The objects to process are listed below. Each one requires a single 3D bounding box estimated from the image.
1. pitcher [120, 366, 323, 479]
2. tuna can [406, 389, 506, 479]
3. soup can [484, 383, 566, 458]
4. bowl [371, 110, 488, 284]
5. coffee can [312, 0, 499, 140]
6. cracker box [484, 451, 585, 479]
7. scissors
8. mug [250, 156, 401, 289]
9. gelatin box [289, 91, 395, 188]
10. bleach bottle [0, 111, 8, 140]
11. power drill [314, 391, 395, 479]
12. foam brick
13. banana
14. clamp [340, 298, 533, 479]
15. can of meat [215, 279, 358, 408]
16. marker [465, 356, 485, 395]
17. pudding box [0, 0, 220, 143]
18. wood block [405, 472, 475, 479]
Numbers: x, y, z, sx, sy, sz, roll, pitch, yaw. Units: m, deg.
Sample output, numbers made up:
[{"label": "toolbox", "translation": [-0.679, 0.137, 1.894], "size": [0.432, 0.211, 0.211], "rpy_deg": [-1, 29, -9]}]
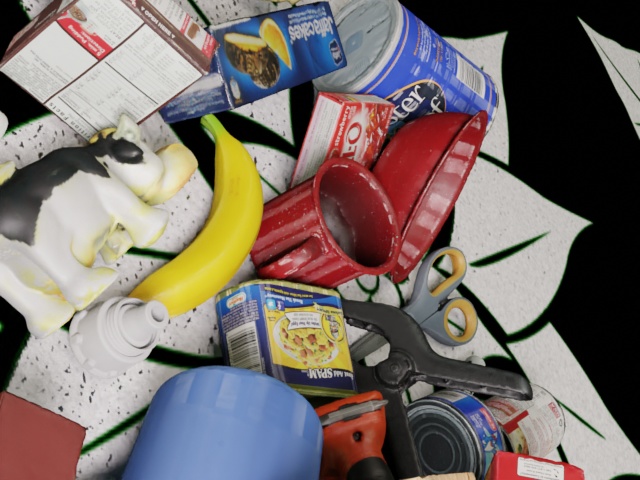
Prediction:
[{"label": "pitcher", "translation": [-0.079, 0.187, 0.572], "size": [0.149, 0.145, 0.242], "rpy_deg": [53, 33, -34]}, {"label": "tuna can", "translation": [0.096, 0.159, 0.814], "size": [0.033, 0.086, 0.086], "rpy_deg": [-9, 76, -50]}, {"label": "soup can", "translation": [0.155, 0.164, 0.894], "size": [0.102, 0.069, 0.068], "rpy_deg": [-15, 82, -53]}, {"label": "bowl", "translation": [0.079, -0.047, 0.890], "size": [0.055, 0.162, 0.161], "rpy_deg": [29, 37, 14]}, {"label": "coffee can", "translation": [0.076, -0.140, 0.947], "size": [0.140, 0.103, 0.103], "rpy_deg": [30, 49, -36]}, {"label": "cracker box", "translation": [0.129, 0.278, 0.721], "size": [0.072, 0.164, 0.213], "rpy_deg": [10, 51, 1]}, {"label": "scissors", "translation": [0.081, 0.081, 0.898], "size": [0.201, 0.016, 0.096], "rpy_deg": [-47, 116, -42]}, {"label": "mug", "translation": [-0.005, 0.001, 0.788], "size": [0.093, 0.082, 0.117], "rpy_deg": [57, 38, -9]}, {"label": "gelatin box", "translation": [0.018, -0.073, 0.860], "size": [0.073, 0.030, 0.089], "rpy_deg": [-6, 119, -52]}, {"label": "bleach bottle", "translation": [-0.286, -0.101, 0.536], "size": [0.250, 0.068, 0.102], "rpy_deg": [40, 44, -24]}, {"label": "power drill", "translation": [0.041, 0.207, 0.696], "size": [0.057, 0.184, 0.188], "rpy_deg": [-16, 63, -15]}, {"label": "foam brick", "translation": [-0.164, 0.118, 0.539], "size": [0.051, 0.078, 0.053], "rpy_deg": [33, 47, -31]}, {"label": "banana", "translation": [-0.079, -0.007, 0.749], "size": [0.069, 0.037, 0.197], "rpy_deg": [22, 46, -8]}, {"label": "clamp", "translation": [0.055, 0.110, 0.782], "size": [0.120, 0.172, 0.039], "rpy_deg": [-50, 154, -19]}, {"label": "can of meat", "translation": [-0.023, 0.078, 0.745], "size": [0.101, 0.058, 0.084], "rpy_deg": [13, 58, -45]}, {"label": "marker", "translation": [0.120, 0.123, 0.888], "size": [0.020, 0.020, 0.121], "rpy_deg": [62, 20, -3]}, {"label": "pudding box", "translation": [-0.135, -0.117, 0.679], "size": [0.090, 0.114, 0.039], "rpy_deg": [41, 40, -28]}, {"label": "wood block", "translation": [0.045, 0.228, 0.535], "size": [0.090, 0.090, 0.206], "rpy_deg": [22, 55, -62]}]
